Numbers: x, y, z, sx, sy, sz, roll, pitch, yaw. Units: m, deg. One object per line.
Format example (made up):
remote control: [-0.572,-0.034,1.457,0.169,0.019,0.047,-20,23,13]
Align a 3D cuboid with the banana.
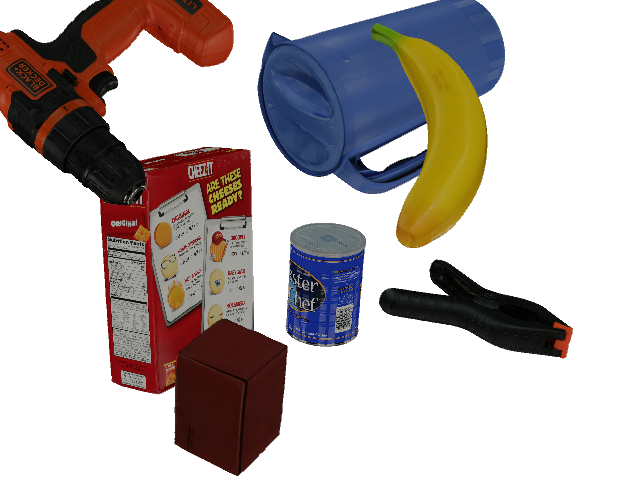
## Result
banana: [0.073,-0.068,0.680,0.069,0.198,0.037,-1,-43,-3]

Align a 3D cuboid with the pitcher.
pitcher: [0.073,-0.155,1.066,0.242,0.149,0.145,-25,30,-31]

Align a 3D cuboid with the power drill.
power drill: [-0.157,-0.130,0.830,0.187,0.184,0.057,-41,-13,-32]

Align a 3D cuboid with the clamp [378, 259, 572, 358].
clamp: [0.151,0.062,0.989,0.172,0.039,0.120,19,30,17]

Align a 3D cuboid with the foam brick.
foam brick: [-0.058,0.100,0.687,0.053,0.078,0.051,21,34,23]

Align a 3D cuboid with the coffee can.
coffee can: [0.006,0.059,1.459,0.103,0.140,0.103,3,24,-1]

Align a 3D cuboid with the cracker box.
cracker box: [-0.139,0.024,1.057,0.072,0.214,0.163,6,15,31]
